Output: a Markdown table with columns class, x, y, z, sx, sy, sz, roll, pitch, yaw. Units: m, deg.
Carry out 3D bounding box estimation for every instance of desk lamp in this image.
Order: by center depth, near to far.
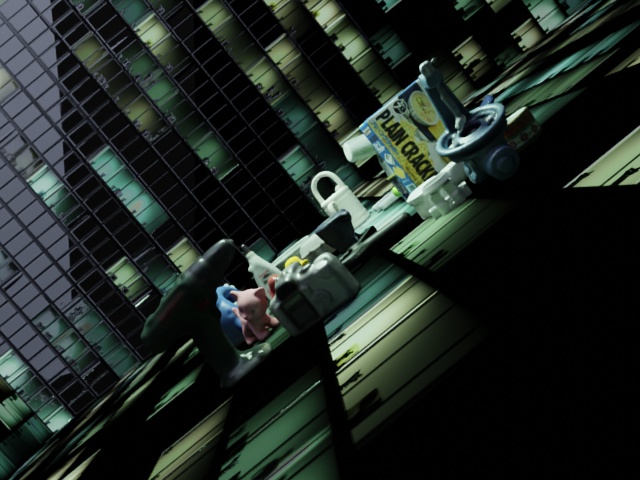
| class | x | y | z | sx | sy | sz | roll | pitch | yaw |
| --- | --- | --- | --- | --- | --- | --- | --- | --- | --- |
| desk lamp | 0.179 | -0.223 | 1.605 | 0.203 | 0.213 | 0.118 | -40 | 5 | -12 |

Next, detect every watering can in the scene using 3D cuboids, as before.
| class | x | y | z | sx | sy | sz | roll | pitch | yaw |
| --- | --- | --- | --- | --- | --- | --- | --- | --- | --- |
| watering can | 0.052 | -0.118 | 1.705 | 0.101 | 0.194 | 0.173 | -39 | 5 | 3 |

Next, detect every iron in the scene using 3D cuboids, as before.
| class | x | y | z | sx | sy | sz | roll | pitch | yaw |
| --- | --- | --- | --- | --- | --- | --- | --- | --- | --- |
| iron | -0.204 | 0.162 | 1.358 | 0.118 | 0.141 | 0.258 | -38 | 5 | 8 |

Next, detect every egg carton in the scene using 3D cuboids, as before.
| class | x | y | z | sx | sy | sz | roll | pitch | yaw |
| --- | --- | --- | --- | --- | --- | --- | --- | --- | --- |
| egg carton | 0.015 | 0.006 | 1.592 | 0.150 | 0.069 | 0.107 | -36 | 6 | 34 |

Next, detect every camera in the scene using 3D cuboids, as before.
| class | x | y | z | sx | sy | sz | roll | pitch | yaw |
| --- | --- | --- | --- | --- | --- | --- | --- | --- | --- |
| camera | -0.011 | 0.073 | 0.985 | 0.143 | 0.101 | 0.137 | -37 | 5 | 20 |

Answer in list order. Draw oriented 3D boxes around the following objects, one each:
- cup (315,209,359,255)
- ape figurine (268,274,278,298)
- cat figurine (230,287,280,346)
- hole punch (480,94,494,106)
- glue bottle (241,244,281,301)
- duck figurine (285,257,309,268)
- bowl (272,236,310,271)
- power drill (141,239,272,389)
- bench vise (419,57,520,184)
| class | x | y | z | sx | sy | sz | roll | pitch | yaw |
| --- | --- | --- | --- | --- | --- | --- | --- | --- | --- |
| cup | 0.056 | -0.017 | 1.341 | 0.092 | 0.095 | 0.117 | -43 | 6 | -36 |
| ape figurine | -0.070 | 0.109 | 1.147 | 0.078 | 0.092 | 0.076 | -43 | 6 | -36 |
| cat figurine | -0.142 | 0.147 | 1.180 | 0.067 | 0.118 | 0.127 | -43 | 6 | -35 |
| hole punch | 0.371 | -0.266 | 1.293 | 0.101 | 0.091 | 0.109 | -37 | 5 | 18 |
| glue bottle | -0.159 | 0.082 | 1.569 | 0.078 | 0.173 | 0.037 | -39 | 5 | -1 |
| duck figurine | -0.044 | 0.078 | 1.274 | 0.078 | 0.086 | 0.104 | -43 | 7 | -40 |
| bowl | -0.077 | 0.066 | 1.693 | 0.167 | 0.075 | 0.167 | -39 | 5 | 4 |
| power drill | -0.184 | 0.142 | 1.002 | 0.230 | 0.208 | 0.075 | -39 | 5 | -4 |
| bench vise | 0.218 | -0.185 | 0.936 | 0.121 | 0.220 | 0.207 | -40 | 5 | -10 |
